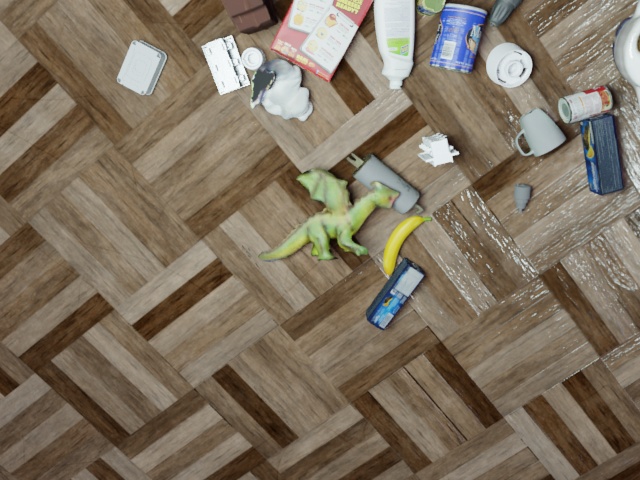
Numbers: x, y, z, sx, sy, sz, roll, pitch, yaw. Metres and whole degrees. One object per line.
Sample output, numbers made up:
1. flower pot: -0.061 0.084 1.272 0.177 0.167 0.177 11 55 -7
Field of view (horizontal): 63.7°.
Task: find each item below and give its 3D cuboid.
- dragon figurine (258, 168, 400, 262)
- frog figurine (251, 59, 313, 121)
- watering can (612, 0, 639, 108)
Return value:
1. dragon figurine: 0.004 -0.067 1.331 0.409 0.241 0.123 -6 11 16
2. frog figurine: -0.083 -0.365 1.262 0.159 0.135 0.125 7 38 -39
3. watering can: 0.742 -0.389 1.182 0.104 0.343 0.228 -3 20 21
